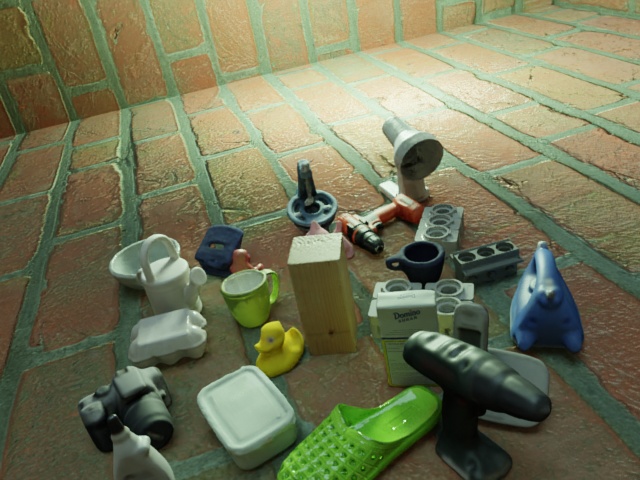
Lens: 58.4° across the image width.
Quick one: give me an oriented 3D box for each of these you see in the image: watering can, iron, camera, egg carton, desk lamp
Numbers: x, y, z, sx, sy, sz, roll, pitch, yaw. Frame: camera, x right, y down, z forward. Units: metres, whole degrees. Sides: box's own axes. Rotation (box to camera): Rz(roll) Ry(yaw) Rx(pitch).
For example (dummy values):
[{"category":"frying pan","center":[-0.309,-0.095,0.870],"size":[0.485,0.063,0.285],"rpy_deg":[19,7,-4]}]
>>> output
[{"category":"watering can","center":[-0.309,0.077,1.182],"size":[0.172,0.194,0.101],"rpy_deg":[-6,31,8]},{"category":"iron","center":[0.395,0.079,1.011],"size":[0.118,0.142,0.258],"rpy_deg":[-1,32,16]},{"category":"camera","center":[-0.308,0.282,0.934],"size":[0.143,0.101,0.136],"rpy_deg":[-26,34,-24]},{"category":"egg carton","center":[-0.293,0.192,1.109],"size":[0.150,0.069,0.107],"rpy_deg":[-14,31,-6]},{"category":"desk lamp","center":[0.218,-0.195,1.448],"size":[0.118,0.214,0.202],"rpy_deg":[-19,32,-14]}]

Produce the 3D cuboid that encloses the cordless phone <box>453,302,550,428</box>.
[{"category":"cordless phone","center":[0.260,0.179,0.844],"size":[0.147,0.185,0.094],"rpy_deg":[5,34,24]}]

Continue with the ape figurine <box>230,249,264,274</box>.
[{"category":"ape figurine","center":[-0.167,0.061,1.264],"size":[0.077,0.092,0.076],"rpy_deg":[8,36,28]}]

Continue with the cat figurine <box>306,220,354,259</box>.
[{"category":"cat figurine","center":[0.012,0.005,1.276],"size":[0.067,0.118,0.128],"rpy_deg":[18,41,39]}]

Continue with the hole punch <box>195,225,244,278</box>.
[{"category":"hole punch","center":[-0.231,0.025,1.343],"size":[0.108,0.091,0.101],"rpy_deg":[7,35,27]}]

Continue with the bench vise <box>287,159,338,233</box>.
[{"category":"bench vise","center":[-0.040,-0.104,1.371],"size":[0.122,0.220,0.206],"rpy_deg":[-24,33,-21]}]

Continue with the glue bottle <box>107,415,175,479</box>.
[{"category":"glue bottle","center":[-0.262,0.308,0.806],"size":[0.078,0.173,0.037],"rpy_deg":[-14,31,-6]}]

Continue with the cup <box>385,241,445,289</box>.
[{"category":"cup","center":[0.193,0.064,1.144],"size":[0.117,0.095,0.091],"rpy_deg":[-9,31,3]}]

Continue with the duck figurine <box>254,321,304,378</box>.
[{"category":"duck figurine","center":[-0.078,0.185,1.037],"size":[0.077,0.086,0.105],"rpy_deg":[18,41,39]}]

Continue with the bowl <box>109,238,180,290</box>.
[{"category":"bowl","center":[-0.401,0.066,1.344],"size":[0.167,0.075,0.167],"rpy_deg":[-8,31,5]}]

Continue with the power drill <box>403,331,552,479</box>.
[{"category":"power drill","center":[0.205,0.225,0.763],"size":[0.076,0.209,0.228],"rpy_deg":[-27,34,-25]}]
